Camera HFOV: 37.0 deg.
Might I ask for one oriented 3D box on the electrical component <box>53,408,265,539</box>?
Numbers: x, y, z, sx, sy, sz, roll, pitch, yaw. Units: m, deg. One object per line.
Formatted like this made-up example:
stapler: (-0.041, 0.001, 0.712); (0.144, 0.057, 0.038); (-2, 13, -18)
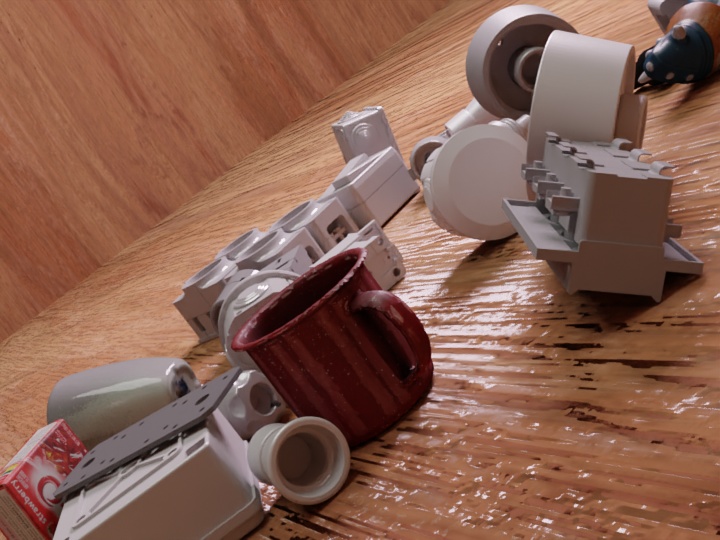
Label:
electrical component: (-0.115, 0.134, 0.616); (0.109, 0.056, 0.109); (-36, 12, -2)

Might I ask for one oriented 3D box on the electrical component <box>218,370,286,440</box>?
electrical component: (-0.082, 0.093, 0.716); (0.062, 0.043, 0.043); (-25, 16, 44)

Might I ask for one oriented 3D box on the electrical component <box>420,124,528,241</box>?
electrical component: (0.084, -0.060, 0.761); (0.080, 0.080, 0.051); (-38, 7, -10)

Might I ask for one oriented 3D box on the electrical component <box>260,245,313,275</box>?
electrical component: (-0.064, 0.024, 0.907); (0.056, 0.050, 0.089); (-32, 13, 13)

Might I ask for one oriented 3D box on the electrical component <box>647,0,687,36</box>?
electrical component: (0.291, -0.225, 0.888); (0.089, 0.050, 0.055); (-33, 13, 11)

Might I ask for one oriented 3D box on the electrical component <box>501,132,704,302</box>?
electrical component: (0.122, -0.032, 0.557); (0.079, 0.063, 0.121); (5, 15, -2)

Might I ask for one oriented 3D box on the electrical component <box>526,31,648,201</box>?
electrical component: (0.143, -0.090, 0.661); (0.060, 0.108, 0.108); (9, 31, 18)

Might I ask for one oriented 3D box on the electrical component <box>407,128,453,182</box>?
electrical component: (0.075, -0.107, 1.041); (0.066, 0.048, 0.055); (-32, 5, 17)

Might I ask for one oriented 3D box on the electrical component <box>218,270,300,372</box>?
electrical component: (-0.058, 0.044, 0.752); (0.080, 0.080, 0.051); (-36, 18, 0)

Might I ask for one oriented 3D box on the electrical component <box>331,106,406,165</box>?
electrical component: (0.010, -0.127, 1.168); (0.048, 0.099, 0.100); (-24, 11, -6)

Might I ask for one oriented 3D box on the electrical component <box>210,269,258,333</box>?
electrical component: (-0.102, 0.035, 0.965); (0.055, 0.055, 0.047); (-28, 18, 33)

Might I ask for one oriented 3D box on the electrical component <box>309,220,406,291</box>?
electrical component: (0.000, 0.000, 0.849); (0.081, 0.042, 0.064); (-41, 17, -21)

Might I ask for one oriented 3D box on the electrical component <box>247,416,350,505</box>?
electrical component: (-0.036, 0.100, 0.574); (0.044, 0.044, 0.065); (-40, 8, -20)

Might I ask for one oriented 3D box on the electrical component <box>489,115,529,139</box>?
electrical component: (0.124, -0.109, 0.919); (0.062, 0.043, 0.043); (-38, 12, -19)

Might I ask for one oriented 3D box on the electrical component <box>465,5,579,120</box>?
electrical component: (0.155, -0.184, 0.977); (0.108, 0.108, 0.060); (-35, 18, 4)

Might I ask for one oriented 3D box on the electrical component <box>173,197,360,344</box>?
electrical component: (-0.094, -0.001, 1.061); (0.186, 0.060, 0.105); (-23, 18, 46)

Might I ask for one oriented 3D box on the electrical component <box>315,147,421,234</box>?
electrical component: (0.009, -0.081, 1.080); (0.062, 0.061, 0.096); (-21, 19, 49)

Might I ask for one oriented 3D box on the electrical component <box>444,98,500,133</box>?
electrical component: (0.120, -0.155, 1.110); (0.065, 0.044, 0.044); (-40, 12, 2)
